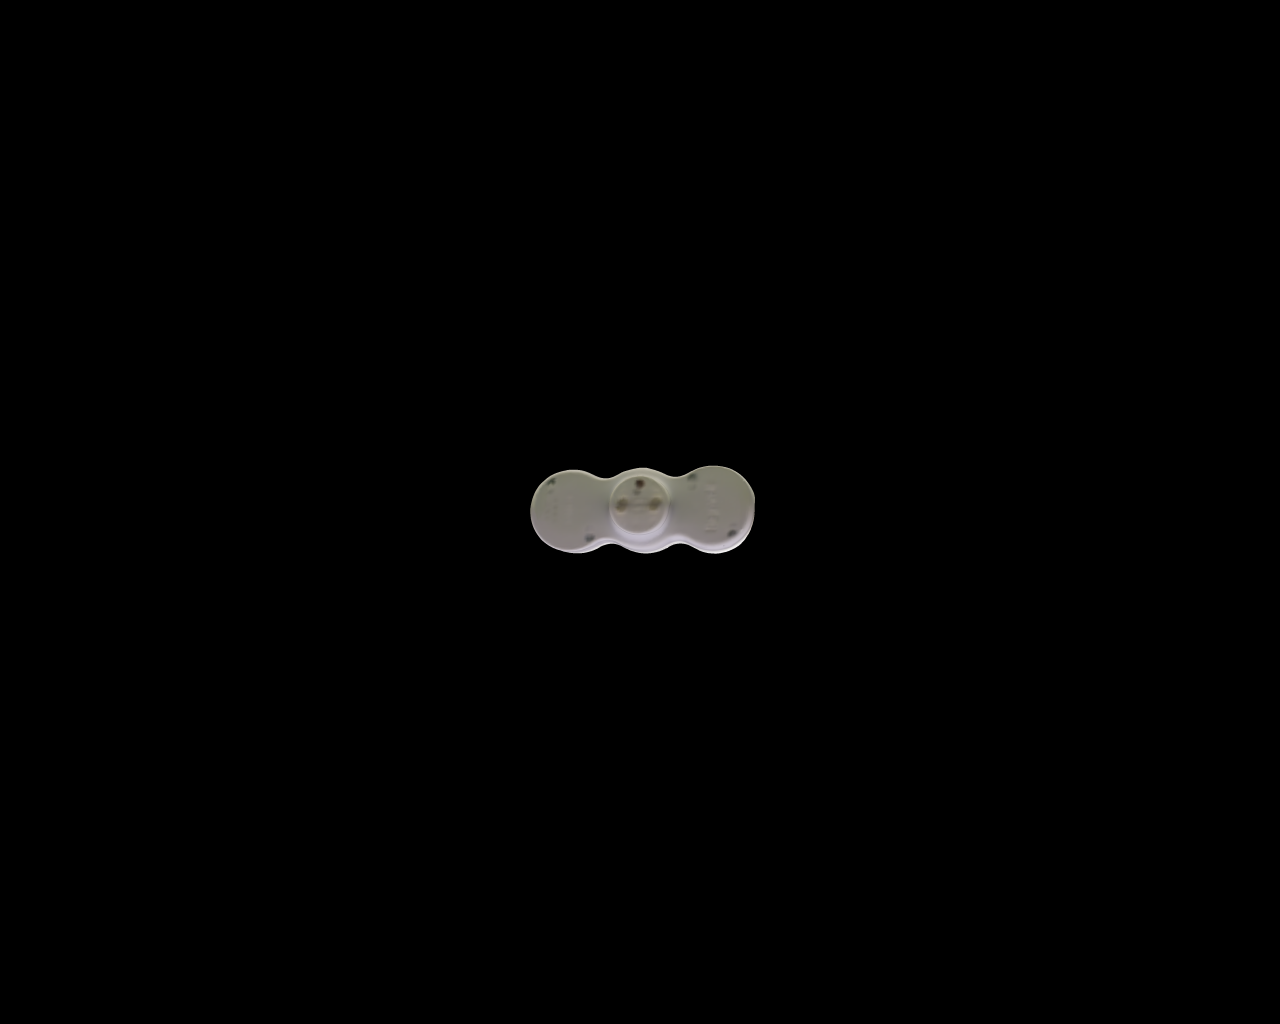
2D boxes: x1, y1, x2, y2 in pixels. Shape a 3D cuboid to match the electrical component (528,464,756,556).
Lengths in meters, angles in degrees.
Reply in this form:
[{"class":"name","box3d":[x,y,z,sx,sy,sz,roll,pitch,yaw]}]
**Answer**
[{"class":"electrical component","box3d":[0.001,-0.003,0.650,0.138,0.052,0.073,-1,-7,5]}]
